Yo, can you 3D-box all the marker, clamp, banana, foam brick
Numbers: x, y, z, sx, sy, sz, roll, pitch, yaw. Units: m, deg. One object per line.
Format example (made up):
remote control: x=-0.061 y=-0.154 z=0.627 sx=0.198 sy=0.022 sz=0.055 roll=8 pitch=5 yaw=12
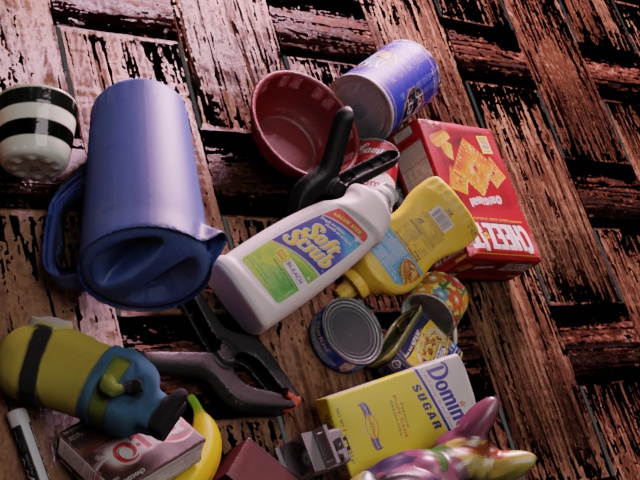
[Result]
marker: x=-0.261 y=0.213 z=0.983 sx=0.020 sy=0.020 sz=0.121 roll=-10 pitch=69 yaw=-40
clamp: x=0.023 y=-0.069 z=1.296 sx=0.120 sy=0.171 sz=0.039 roll=26 pitch=13 yaw=-37
clamp: x=-0.114 y=0.129 z=1.131 sx=0.210 sy=0.036 sz=0.164 roll=41 pitch=39 yaw=-10
banana: x=-0.148 y=0.236 z=1.045 sx=0.070 sy=0.037 sz=0.197 roll=21 pitch=41 yaw=14
foam brick: x=-0.067 y=0.250 z=1.082 sx=0.078 sy=0.053 sz=0.051 roll=40 pitch=46 yaw=-8

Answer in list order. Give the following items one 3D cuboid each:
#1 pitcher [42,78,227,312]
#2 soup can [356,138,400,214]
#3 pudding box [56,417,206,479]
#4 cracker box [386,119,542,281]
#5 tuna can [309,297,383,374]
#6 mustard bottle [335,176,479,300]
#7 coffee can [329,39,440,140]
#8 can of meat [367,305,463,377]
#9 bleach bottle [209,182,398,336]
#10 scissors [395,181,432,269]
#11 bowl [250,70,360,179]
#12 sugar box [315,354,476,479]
pitcher: x=-0.197 y=-0.052 z=1.121 sx=0.149 sy=0.145 sz=0.243 roll=17 pitch=42 yaw=-28
soup can: x=0.064 y=-0.072 z=1.377 sx=0.068 sy=0.069 sz=0.102 roll=27 pitch=50 yaw=-20
pudding box: x=-0.180 y=0.198 z=1.016 sx=0.090 sy=0.039 sz=0.113 roll=34 pitch=41 yaw=27
cracker box: x=0.198 y=-0.055 z=1.453 sx=0.163 sy=0.072 sz=0.214 roll=3 pitch=60 yaw=-43
tuna can: x=0.030 y=0.113 z=1.256 sx=0.086 sy=0.034 sz=0.086 roll=19 pitch=53 yaw=-27
mustard bottle: x=0.096 y=0.013 z=1.313 sx=0.191 sy=0.058 sz=0.096 roll=-38 pitch=94 yaw=-13
coffee can: x=0.087 y=-0.202 z=1.452 sx=0.103 sy=0.103 sz=0.140 roll=49 pitch=45 yaw=0
can of meat: x=0.117 y=0.143 z=1.286 sx=0.084 sy=0.058 sz=0.102 roll=45 pitch=46 yaw=-7
bleach bottle: x=-0.008 y=0.002 z=1.231 sx=0.250 sy=0.068 sz=0.102 roll=-37 pitch=90 yaw=-29
scissors: x=0.098 y=-0.048 z=1.420 sx=0.096 sy=0.016 sz=0.202 roll=-17 pitch=74 yaw=-48
bowl: x=-0.030 y=-0.134 z=1.354 sx=0.161 sy=0.055 sz=0.162 roll=19 pitch=53 yaw=-27
sugar box: x=0.091 y=0.196 z=1.198 sx=0.176 sy=0.048 sz=0.093 roll=-16 pitch=85 yaw=-21
